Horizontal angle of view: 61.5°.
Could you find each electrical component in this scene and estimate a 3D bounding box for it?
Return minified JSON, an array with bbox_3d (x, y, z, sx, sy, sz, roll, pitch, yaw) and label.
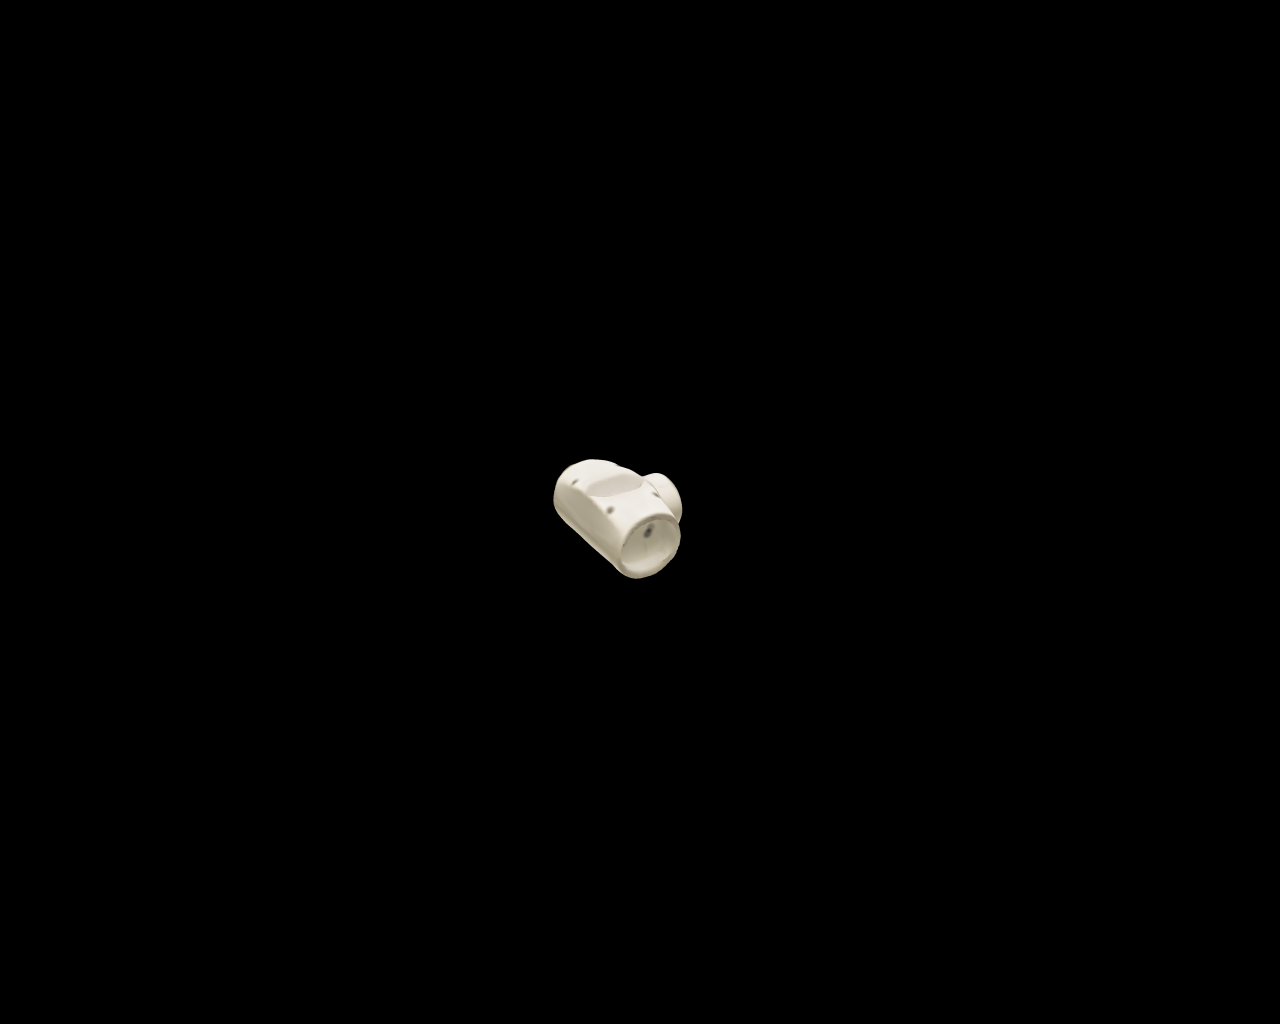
[{"bbox_3d":[0.001,-0.003,0.650,0.079,0.043,0.077,-18,36,-27],"label":"electrical component"}]
